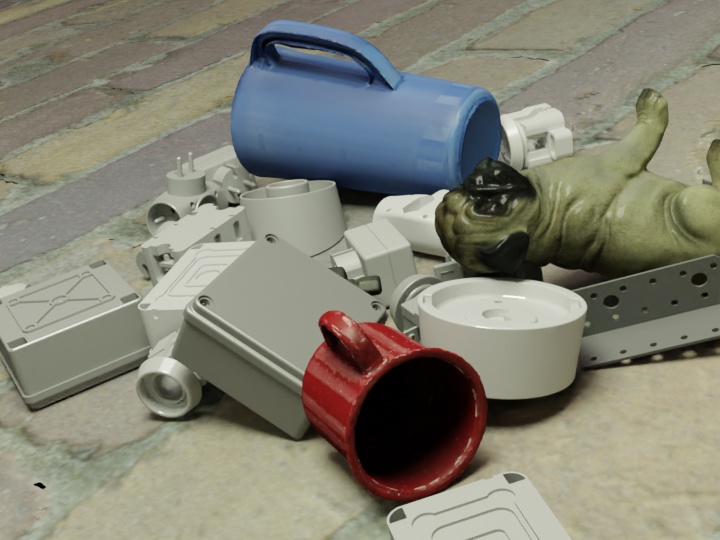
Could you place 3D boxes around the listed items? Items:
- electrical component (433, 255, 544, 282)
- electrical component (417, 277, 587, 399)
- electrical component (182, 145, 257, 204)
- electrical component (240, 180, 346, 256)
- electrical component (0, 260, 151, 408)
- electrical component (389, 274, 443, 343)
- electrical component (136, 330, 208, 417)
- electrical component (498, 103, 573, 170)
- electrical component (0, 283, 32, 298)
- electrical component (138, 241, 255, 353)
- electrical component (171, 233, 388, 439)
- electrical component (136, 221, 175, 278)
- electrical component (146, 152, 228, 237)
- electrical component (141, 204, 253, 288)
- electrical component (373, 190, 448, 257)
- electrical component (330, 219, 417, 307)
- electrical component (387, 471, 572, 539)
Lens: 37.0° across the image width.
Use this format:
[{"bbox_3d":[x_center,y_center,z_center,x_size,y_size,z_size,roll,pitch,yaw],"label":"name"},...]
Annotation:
[{"bbox_3d":[0.096,0.002,0.823,0.081,0.042,0.063,-13,22,-4],"label":"electrical component"},{"bbox_3d":[0.091,0.049,0.698,0.108,0.060,0.108,0,16,0],"label":"electrical component"},{"bbox_3d":[-0.136,-0.090,1.103,0.066,0.047,0.077,-28,30,-30],"label":"electrical component"},{"bbox_3d":[-0.064,-0.049,0.997,0.099,0.064,0.099,-7,13,2],"label":"electrical component"},{"bbox_3d":[-0.230,0.047,0.852,0.109,0.056,0.109,-23,27,-21],"label":"electrical component"},{"bbox_3d":[0.053,0.033,0.775,0.066,0.048,0.055,-24,36,-24],"label":"electrical component"},{"bbox_3d":[-0.129,0.072,0.765,0.066,0.048,0.055,-30,19,32],"label":"electrical component"},{"bbox_3d":[0.162,-0.126,1.038,0.057,0.058,0.078,-14,26,-12],"label":"electrical component"},{"bbox_3d":[-0.307,0.037,0.921,0.055,0.045,0.045,-10,26,3],"label":"electrical component"},{"bbox_3d":[-0.112,0.028,0.840,0.078,0.057,0.113,-2,27,19],"label":"electrical component"},{"bbox_3d":[-0.053,0.042,0.735,0.109,0.056,0.108,32,38,7],"label":"electrical component"},{"bbox_3d":[-0.178,-0.016,0.981,0.040,0.040,0.046,2,34,26],"label":"electrical component"},{"bbox_3d":[-0.165,-0.072,1.030,0.044,0.079,0.077,10,23,25],"label":"electrical component"},{"bbox_3d":[-0.138,-0.013,0.936,0.050,0.055,0.089,7,31,34],"label":"electrical component"},{"bbox_3d":[0.065,-0.045,0.929,0.077,0.043,0.079,13,34,41],"label":"electrical component"},{"bbox_3d":[0.000,0.000,0.861,0.077,0.047,0.065,-18,25,-9],"label":"electrical component"},{"bbox_3d":[0.065,0.156,0.503,0.078,0.057,0.113,-16,26,-9],"label":"electrical component"}]
